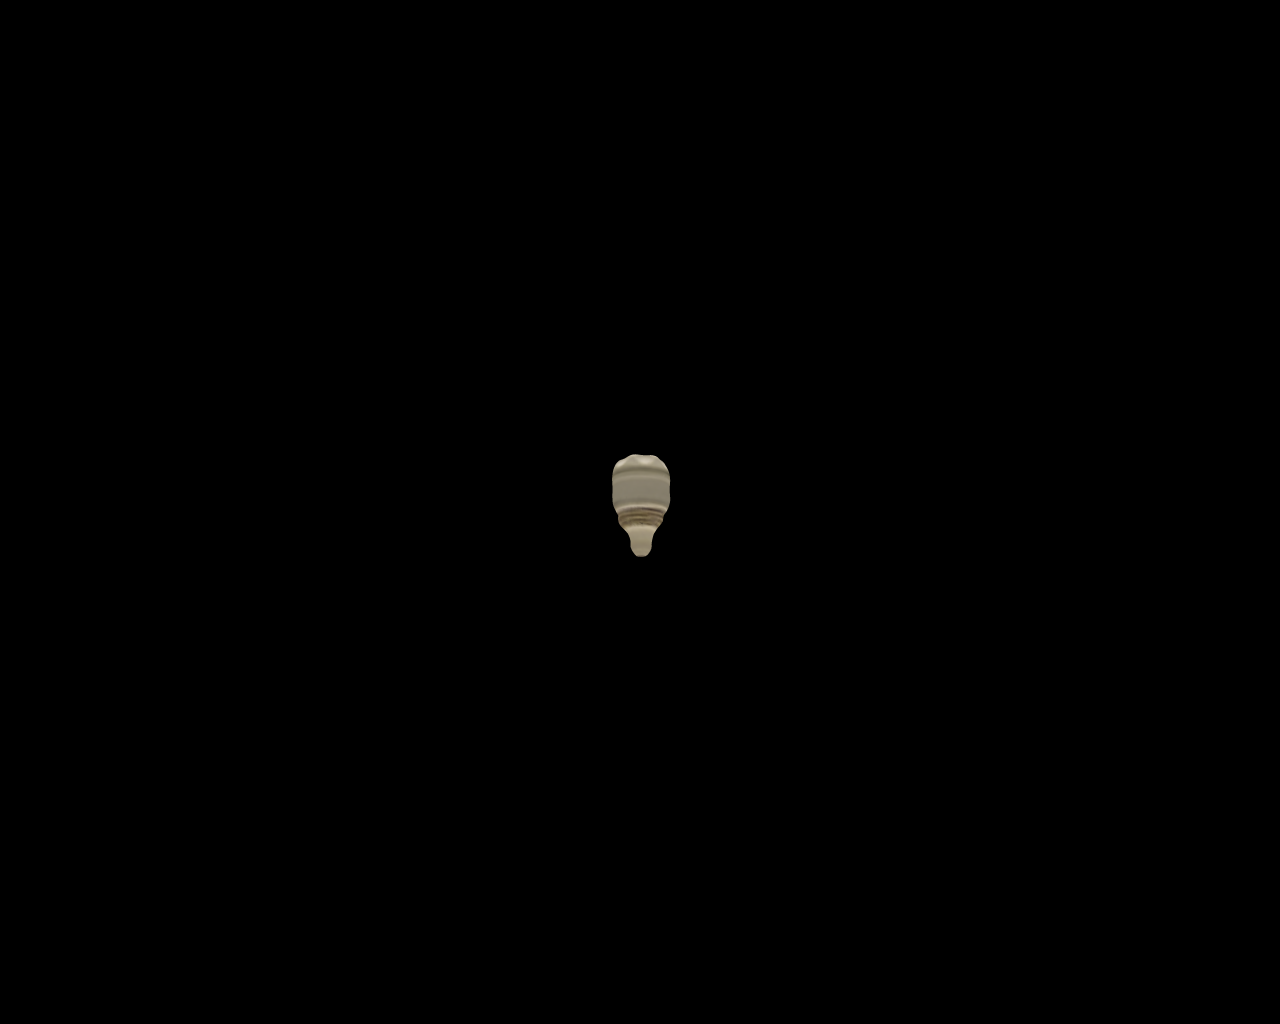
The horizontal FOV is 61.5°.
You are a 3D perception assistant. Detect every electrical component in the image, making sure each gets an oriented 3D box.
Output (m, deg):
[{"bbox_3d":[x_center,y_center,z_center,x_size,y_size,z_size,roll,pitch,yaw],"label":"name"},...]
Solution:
[{"bbox_3d":[0.001,-0.003,0.650,0.035,0.061,0.035,0,-14,0],"label":"electrical component"}]
